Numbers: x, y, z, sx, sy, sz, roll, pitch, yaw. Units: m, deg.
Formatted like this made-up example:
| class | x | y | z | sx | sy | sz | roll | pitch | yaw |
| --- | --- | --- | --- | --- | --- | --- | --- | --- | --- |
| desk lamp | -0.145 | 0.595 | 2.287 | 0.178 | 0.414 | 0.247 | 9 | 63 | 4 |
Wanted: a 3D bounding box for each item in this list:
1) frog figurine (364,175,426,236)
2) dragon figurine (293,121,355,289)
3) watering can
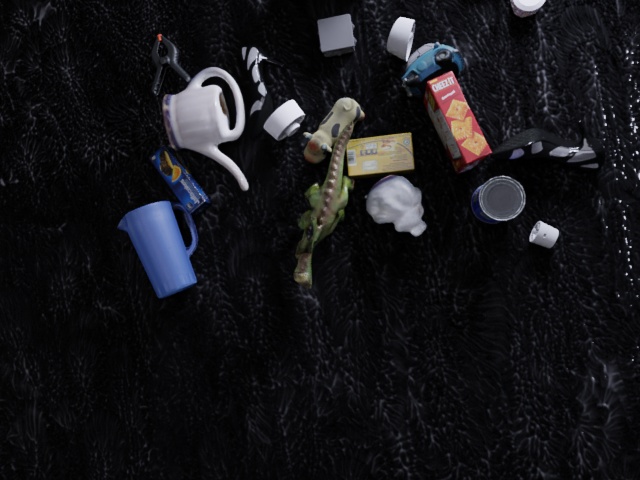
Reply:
| class | x | y | z | sx | sy | sz | roll | pitch | yaw |
| --- | --- | --- | --- | --- | --- | --- | --- | --- | --- |
| frog figurine | 0.195 | -0.077 | 1.283 | 0.138 | 0.120 | 0.161 | -26 | 72 | -12 |
| dragon figurine | 0.004 | -0.062 | 1.222 | 0.122 | 0.248 | 0.401 | 14 | 121 | 2 |
| watering can | -0.304 | -0.288 | 1.380 | 0.224 | 0.104 | 0.349 | -9 | 85 | 10 |
